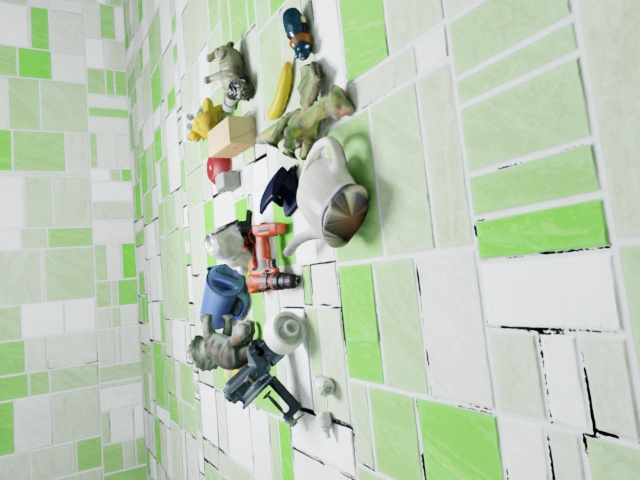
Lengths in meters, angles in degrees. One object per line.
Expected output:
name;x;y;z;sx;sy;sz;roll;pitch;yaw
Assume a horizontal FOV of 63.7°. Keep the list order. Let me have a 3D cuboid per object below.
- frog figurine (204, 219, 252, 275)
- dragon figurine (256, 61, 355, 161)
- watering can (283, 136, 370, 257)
frog figurine;-0.267;0.034;1.537;0.159;0.122;0.139;66;-166;-6
dragon figurine;-0.051;-0.328;1.300;0.414;0.121;0.242;30;100;54
watering can;0.004;-0.059;1.177;0.228;0.104;0.341;49;131;47
